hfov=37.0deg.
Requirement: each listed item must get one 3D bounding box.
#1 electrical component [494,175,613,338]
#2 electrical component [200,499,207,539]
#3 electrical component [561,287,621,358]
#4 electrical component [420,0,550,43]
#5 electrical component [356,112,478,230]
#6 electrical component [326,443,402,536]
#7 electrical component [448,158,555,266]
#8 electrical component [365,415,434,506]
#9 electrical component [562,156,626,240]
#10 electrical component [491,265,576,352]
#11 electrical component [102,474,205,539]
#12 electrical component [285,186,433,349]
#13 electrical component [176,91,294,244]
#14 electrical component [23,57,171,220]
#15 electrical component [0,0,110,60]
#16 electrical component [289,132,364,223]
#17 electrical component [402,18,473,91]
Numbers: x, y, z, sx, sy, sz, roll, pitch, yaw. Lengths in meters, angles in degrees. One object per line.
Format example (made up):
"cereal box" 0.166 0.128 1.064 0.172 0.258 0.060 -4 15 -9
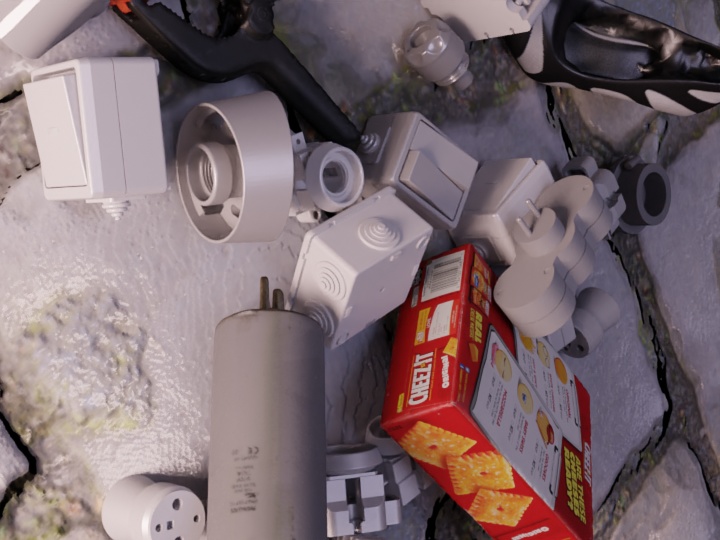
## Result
"electrical component" 0.144 -0.023 0.838 0.073 0.052 0.138 49 56 -32
"electrical component" -0.097 0.199 0.721 0.043 0.043 0.081 -15 101 -41
"electrical component" 0.208 0.049 0.994 0.055 0.045 0.045 -42 118 -33
"electrical component" 0.104 -0.222 0.859 0.050 0.089 0.055 51 59 -31
"electrical component" 0.039 -0.078 0.824 0.096 0.061 0.061 34 69 -38
"electrical component" -0.011 0.159 0.787 0.078 0.058 0.057 -4 89 -16
"electrical component" 0.116 -0.046 0.895 0.096 0.062 0.061 -46 120 -31
"electrical component" 0.030 0.144 0.836 0.066 0.048 0.055 -30 118 -38
"electrical component" 0.201 -0.055 0.976 0.057 0.058 0.078 -46 120 -35
"electrical component" 0.165 0.021 0.951 0.076 0.047 0.083 -29 110 -38
"electrical component" -0.131 0.156 0.682 0.045 0.055 0.045 0 90 -43
"electrical component" 0.000 0.000 0.770 0.100 0.048 0.099 -31 153 -37
"electrical component" -0.076 -0.065 0.698 0.064 0.099 0.099 -10 98 -35
"electrical component" -0.158 -0.077 0.644 0.061 0.062 0.096 -10 98 -42
"electrical component" -0.171 -0.166 0.629 0.044 0.077 0.079 50 16 -4
"electrical component" -0.031 -0.065 0.765 0.048 0.055 0.066 -29 110 -38
"electrical component" 0.066 -0.168 0.858 0.062 0.043 0.043 37 68 -38
